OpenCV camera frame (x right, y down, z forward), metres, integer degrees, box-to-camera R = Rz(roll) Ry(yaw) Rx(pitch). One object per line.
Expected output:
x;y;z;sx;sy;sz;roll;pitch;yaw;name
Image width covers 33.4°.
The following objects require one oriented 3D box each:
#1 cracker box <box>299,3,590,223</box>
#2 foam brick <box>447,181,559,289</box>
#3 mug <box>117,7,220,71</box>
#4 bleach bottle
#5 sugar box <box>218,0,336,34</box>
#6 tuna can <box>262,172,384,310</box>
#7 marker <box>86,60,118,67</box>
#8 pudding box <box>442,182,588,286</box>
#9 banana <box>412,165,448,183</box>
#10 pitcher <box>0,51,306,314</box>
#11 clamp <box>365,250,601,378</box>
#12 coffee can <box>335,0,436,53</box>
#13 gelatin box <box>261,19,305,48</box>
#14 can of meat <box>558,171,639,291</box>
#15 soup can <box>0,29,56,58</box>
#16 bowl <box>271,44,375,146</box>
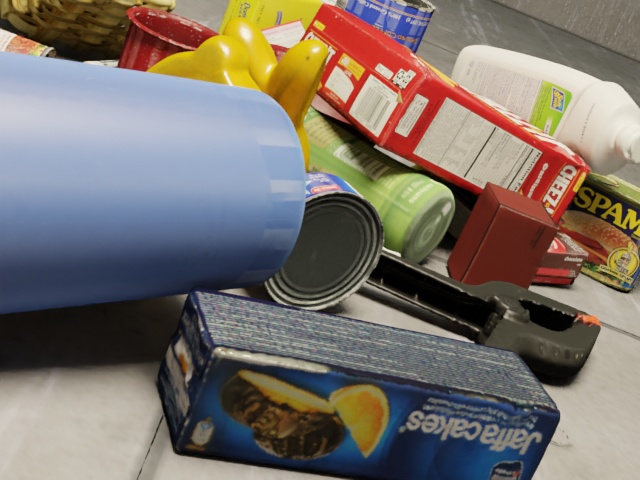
0.099;-0.102;0.887;0.213;0.072;0.164;21;16;-38;cracker box
0.140;0.006;0.824;0.053;0.078;0.051;20;20;-12;foam brick
-0.131;-0.143;0.899;0.093;0.082;0.117;14;23;-23;mug
0.208;-0.109;0.975;0.068;0.103;0.251;1;19;-27;bleach bottle
-0.038;-0.235;1.202;0.048;0.093;0.175;37;25;30;sugar box
-0.004;0.001;0.675;0.086;0.086;0.034;8;24;-34;tuna can
-0.175;-0.155;0.971;0.020;0.020;0.121;30;22;17;marker
0.162;-0.005;0.926;0.089;0.039;0.114;6;26;-36;pudding box
0.128;-0.083;1.082;0.070;0.037;0.197;30;22;11;banana
-0.137;-0.033;0.520;0.242;0.145;0.149;-1;75;-36;pitcher
0.124;0.063;0.724;0.209;0.036;0.165;13;24;-32;clamp
0.050;-0.204;1.150;0.102;0.140;0.103;20;21;-8;coffee can
-0.064;-0.190;1.078;0.089;0.073;0.030;-32;99;-52;gelatin box
0.262;-0.012;0.981;0.102;0.084;0.057;29;22;15;can of meat
-0.246;-0.120;0.747;0.102;0.068;0.068;20;21;-5;soup can
-0.007;-0.121;0.997;0.162;0.055;0.162;24;23;-11;bowl
